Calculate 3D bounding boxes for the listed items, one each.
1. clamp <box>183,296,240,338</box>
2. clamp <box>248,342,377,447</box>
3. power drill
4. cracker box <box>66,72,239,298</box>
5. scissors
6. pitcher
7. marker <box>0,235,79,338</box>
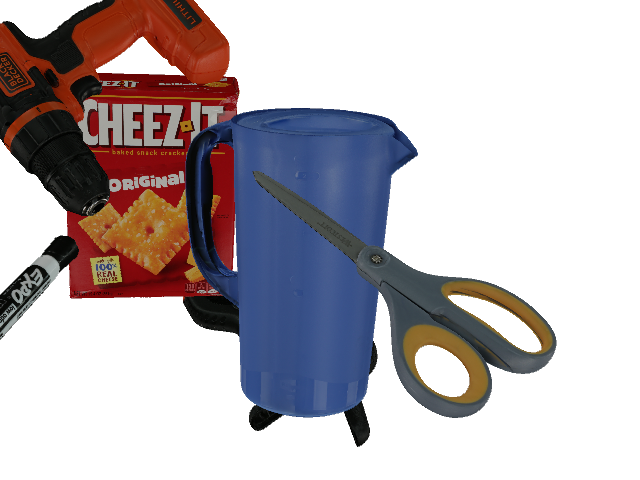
[{"bbox_3d":[-0.088,0.091,1.254,0.210,0.036,0.164,13,23,27],"label":"clamp"},{"bbox_3d":[0.018,0.137,1.059,0.120,0.039,0.171,16,46,23],"label":"clamp"},{"bbox_3d":[-0.164,-0.123,0.813,0.187,0.184,0.057,-32,-15,-29],"label":"power drill"},{"bbox_3d":[-0.164,-0.051,1.044,0.164,0.214,0.072,0,22,-9],"label":"cracker box"},{"bbox_3d":[0.028,0.029,0.581,0.202,0.016,0.096,25,50,15],"label":"scissors"},{"bbox_3d":[-0.020,0.014,0.876,0.144,0.243,0.149,-7,18,-32],"label":"pitcher"},{"bbox_3d":[-0.184,0.032,0.659,0.020,0.020,0.121,0,31,20],"label":"marker"}]
